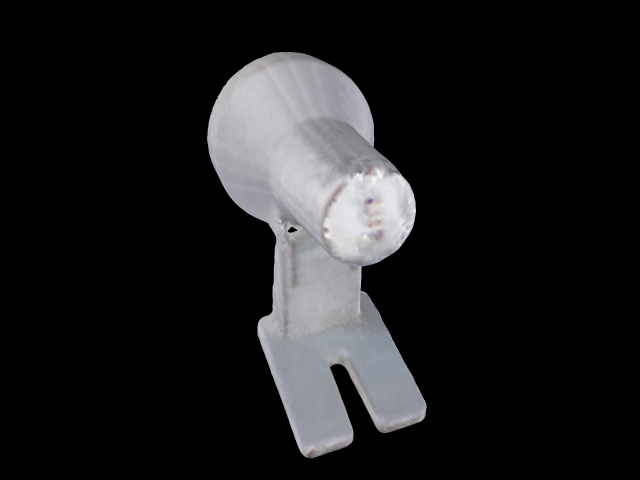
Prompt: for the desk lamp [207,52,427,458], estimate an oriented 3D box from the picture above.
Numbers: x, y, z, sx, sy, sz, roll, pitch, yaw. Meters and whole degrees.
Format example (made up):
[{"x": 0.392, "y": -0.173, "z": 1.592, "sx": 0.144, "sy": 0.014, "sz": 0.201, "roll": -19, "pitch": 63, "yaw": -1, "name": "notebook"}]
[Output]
[{"x": 0.004, "y": 0.001, "z": 0.400, "sx": 0.118, "sy": 0.214, "sz": 0.202, "roll": -15, "pitch": 46, "yaw": -15, "name": "desk lamp"}]
